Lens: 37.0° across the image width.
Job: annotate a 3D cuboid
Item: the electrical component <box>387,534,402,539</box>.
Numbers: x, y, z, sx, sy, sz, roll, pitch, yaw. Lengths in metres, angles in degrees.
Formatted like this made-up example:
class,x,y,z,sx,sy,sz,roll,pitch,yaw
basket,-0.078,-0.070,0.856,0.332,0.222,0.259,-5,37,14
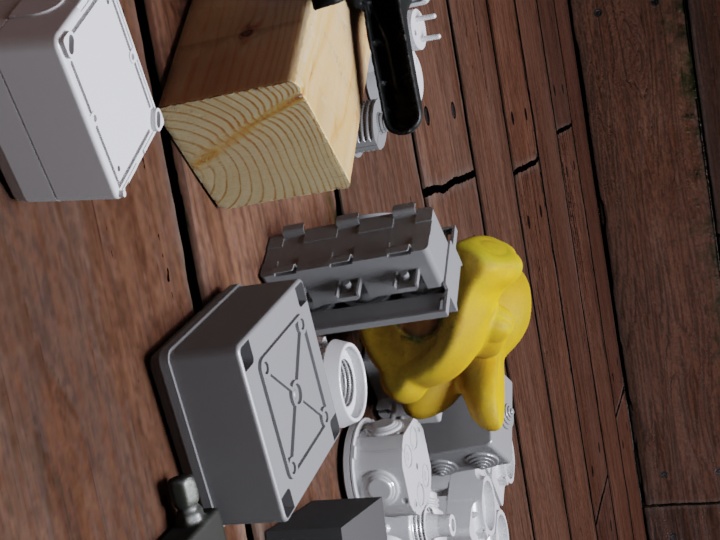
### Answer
class,x,y,z,sx,sy,sz,roll,pitch,yaw
electrical component,0.015,0.230,0.796,0.055,0.045,0.045,-51,131,-63

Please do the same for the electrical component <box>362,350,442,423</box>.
class,x,y,z,sx,sy,sz,roll,pitch,yaw
electrical component,0.035,0.103,0.898,0.075,0.047,0.083,-76,152,-46

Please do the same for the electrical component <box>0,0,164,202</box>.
class,x,y,z,sx,sy,sz,roll,pitch,yaw
electrical component,-0.132,-0.074,0.474,0.061,0.061,0.096,-76,160,-47

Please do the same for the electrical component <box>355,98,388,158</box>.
class,x,y,z,sx,sy,sz,roll,pitch,yaw
electrical component,-0.014,-0.102,0.785,0.043,0.081,0.043,-7,90,-71

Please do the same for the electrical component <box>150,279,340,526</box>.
class,x,y,z,sx,sy,sz,roll,pitch,yaw
electrical component,-0.061,0.074,0.619,0.108,0.056,0.108,-52,131,-64

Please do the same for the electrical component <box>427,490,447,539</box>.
class,x,y,z,sx,sy,sz,roll,pitch,yaw
electrical component,0.055,0.218,0.922,0.040,0.040,0.078,53,34,-55

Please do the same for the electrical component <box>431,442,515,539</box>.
class,x,y,z,sx,sy,sz,roll,pitch,yaw
electrical component,0.106,0.205,1.045,0.186,0.060,0.105,-77,152,-45

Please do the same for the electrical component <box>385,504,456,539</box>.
class,x,y,z,sx,sy,sz,roll,pitch,yaw
electrical component,0.045,0.207,0.866,0.048,0.062,0.048,-7,90,-71

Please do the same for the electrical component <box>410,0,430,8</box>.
class,x,y,z,sx,sy,sz,roll,pitch,yaw
electrical component,0.027,-0.293,1.003,0.061,0.062,0.096,-70,147,-52

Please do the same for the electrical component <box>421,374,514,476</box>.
class,x,y,z,sx,sy,sz,roll,pitch,yaw
electrical component,0.091,0.134,0.972,0.048,0.100,0.099,44,41,-42

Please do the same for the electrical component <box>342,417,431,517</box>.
class,x,y,z,sx,sy,sz,roll,pitch,yaw
electrical component,0.021,0.153,0.833,0.080,0.051,0.080,-8,90,-71

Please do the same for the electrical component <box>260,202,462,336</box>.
class,x,y,z,sx,sy,sz,roll,pitch,yaw
electrical component,0.000,0.000,0.724,0.078,0.121,0.063,-79,152,-43

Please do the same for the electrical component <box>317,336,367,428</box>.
class,x,y,z,sx,sy,sz,roll,pitch,yaw
electrical component,-0.030,0.076,0.706,0.058,0.057,0.078,-71,148,-52

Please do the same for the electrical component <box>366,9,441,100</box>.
class,x,y,z,sx,sy,sz,roll,pitch,yaw
electrical component,0.037,-0.215,0.975,0.052,0.074,0.138,-55,134,-54

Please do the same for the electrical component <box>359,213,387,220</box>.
class,x,y,z,sx,sy,sz,roll,pitch,yaw
electrical component,0.005,-0.006,0.858,0.079,0.044,0.077,5,78,-70
